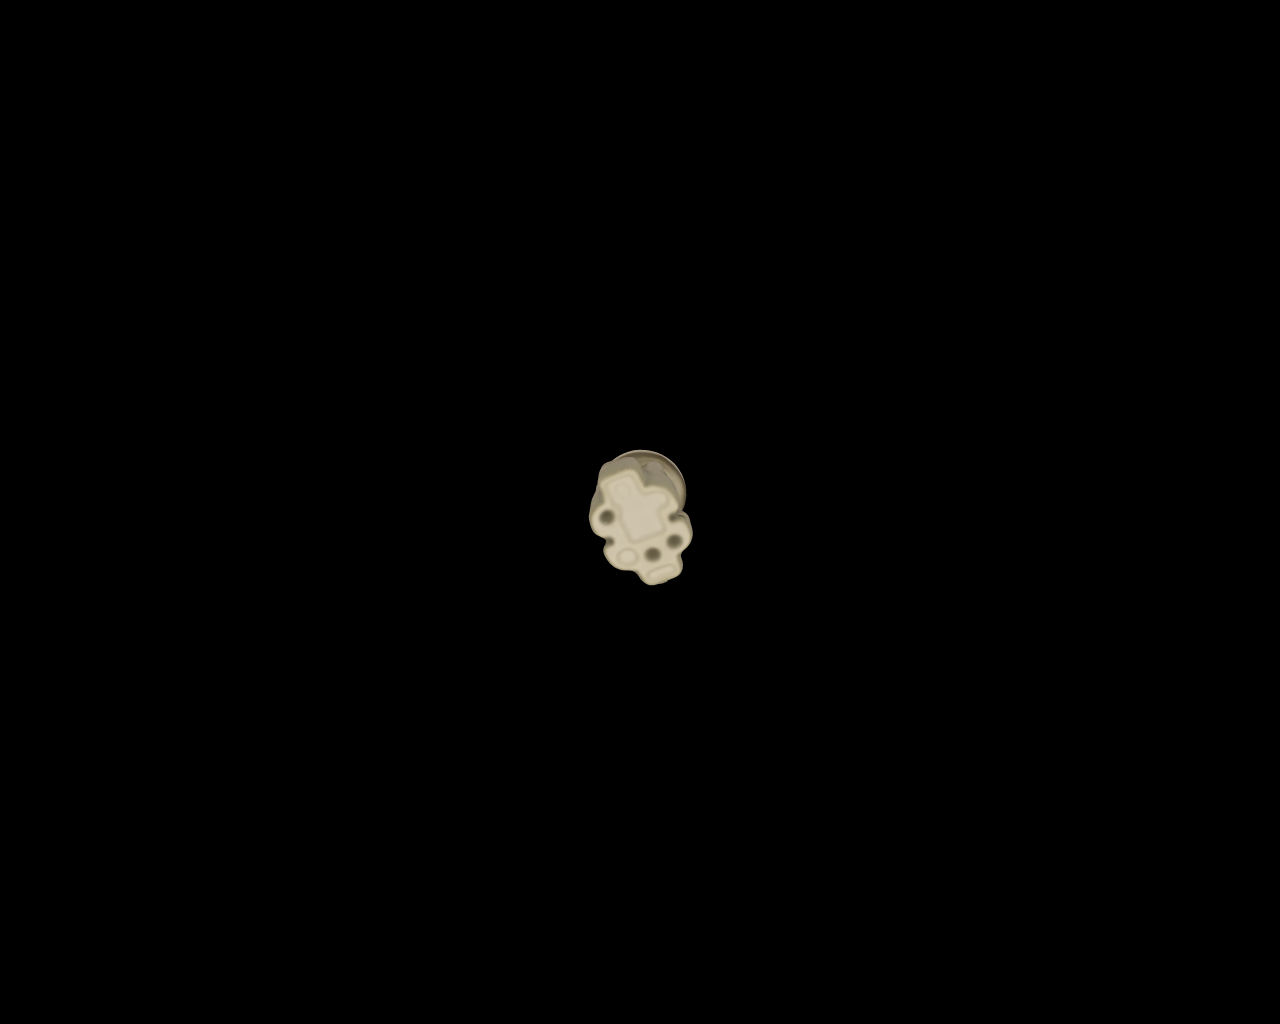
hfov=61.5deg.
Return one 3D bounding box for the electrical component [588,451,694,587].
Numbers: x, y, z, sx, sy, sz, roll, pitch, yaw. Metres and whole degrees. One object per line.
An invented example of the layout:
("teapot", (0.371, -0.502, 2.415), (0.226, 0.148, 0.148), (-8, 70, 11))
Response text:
("electrical component", (0.001, -0.003, 0.650), (0.058, 0.078, 0.057), (-20, 24, 9))
